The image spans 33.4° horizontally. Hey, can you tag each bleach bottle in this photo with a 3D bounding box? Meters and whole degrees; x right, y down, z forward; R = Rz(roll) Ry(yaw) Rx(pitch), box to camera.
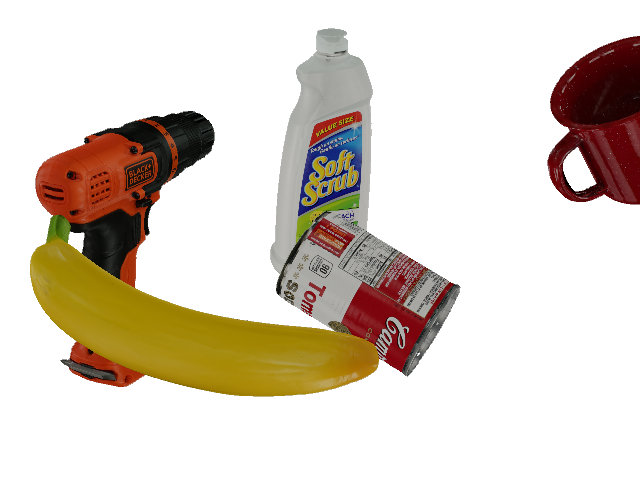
[{"bbox_3d":[0.000,-0.088,1.082,0.102,0.251,0.068,-5,27,-12],"label":"bleach bottle"}]

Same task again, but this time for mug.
[{"bbox_3d":[0.206,-0.071,0.728,0.117,0.081,0.093,-40,34,-6],"label":"mug"}]

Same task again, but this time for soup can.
[{"bbox_3d":[0.031,0.033,0.698,0.102,0.068,0.068,31,7,12],"label":"soup can"}]

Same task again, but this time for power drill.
[{"bbox_3d":[-0.139,0.002,0.814,0.057,0.188,0.184,11,23,28],"label":"power drill"}]

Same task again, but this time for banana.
[{"bbox_3d":[-0.072,0.038,0.525,0.198,0.069,0.037,23,-37,16],"label":"banana"}]
